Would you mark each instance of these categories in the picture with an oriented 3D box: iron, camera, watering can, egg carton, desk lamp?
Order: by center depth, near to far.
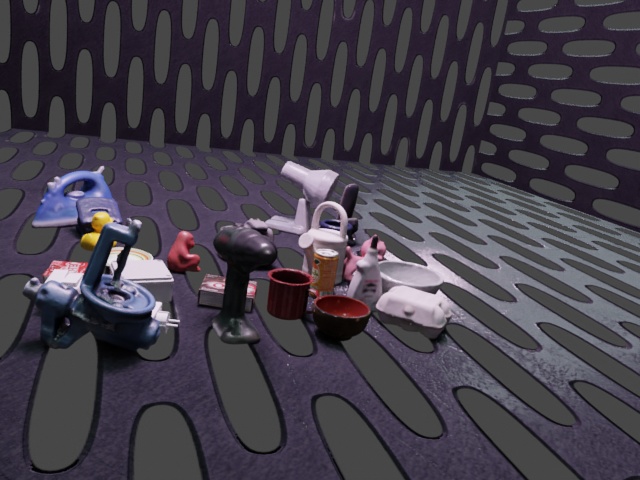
[{"bbox_3d":[0.196,0.149,1.196,0.150,0.069,0.107,15,17,23],"label":"egg carton"},{"bbox_3d":[0.015,0.006,1.372,0.100,0.194,0.173,11,16,11],"label":"watering can"},{"bbox_3d":[-0.171,0.007,1.440,0.143,0.101,0.136,0,18,-27],"label":"camera"},{"bbox_3d":[-0.671,-0.121,1.553,0.118,0.141,0.259,14,17,18],"label":"iron"},{"bbox_3d":[-0.053,-0.128,1.769,0.203,0.213,0.118,12,16,11],"label":"desk lamp"}]

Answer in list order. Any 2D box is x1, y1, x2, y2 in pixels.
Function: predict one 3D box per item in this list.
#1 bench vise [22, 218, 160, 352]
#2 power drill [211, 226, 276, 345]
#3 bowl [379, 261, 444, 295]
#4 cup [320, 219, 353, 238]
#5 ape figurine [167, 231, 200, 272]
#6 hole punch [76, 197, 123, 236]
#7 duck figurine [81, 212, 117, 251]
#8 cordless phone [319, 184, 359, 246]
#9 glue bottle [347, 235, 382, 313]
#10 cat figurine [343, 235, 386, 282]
[{"bbox_3d":[-0.355,0.071,0.902,0.208,0.220,0.121,1,17,-23],"label":"bench vise"},{"bbox_3d":[-0.140,0.074,1.025,0.076,0.208,0.228,0,18,-27],"label":"power drill"},{"bbox_3d":[0.199,0.108,1.331,0.167,0.075,0.167,8,16,-2],"label":"bowl"},{"bbox_3d":[0.044,-0.005,1.609,0.091,0.095,0.118,13,16,16],"label":"cup"},{"bbox_3d":[-0.312,0.025,1.320,0.076,0.092,0.077,1,18,-25],"label":"ape figurine"},{"bbox_3d":[-0.567,-0.057,1.476,0.109,0.091,0.100,-3,19,-34],"label":"hole punch"},{"bbox_3d":[-0.533,-0.024,1.385,0.077,0.086,0.105,11,16,8],"label":"duck figurine"},{"bbox_3d":[0.053,-0.076,1.696,0.093,0.185,0.148,20,20,36],"label":"cordless phone"},{"bbox_3d":[0.103,0.073,1.223,0.078,0.173,0.037,-1,19,-31],"label":"glue bottle"},{"bbox_3d":[0.115,0.040,1.445,0.128,0.118,0.067,0,18,-28],"label":"cat figurine"}]
